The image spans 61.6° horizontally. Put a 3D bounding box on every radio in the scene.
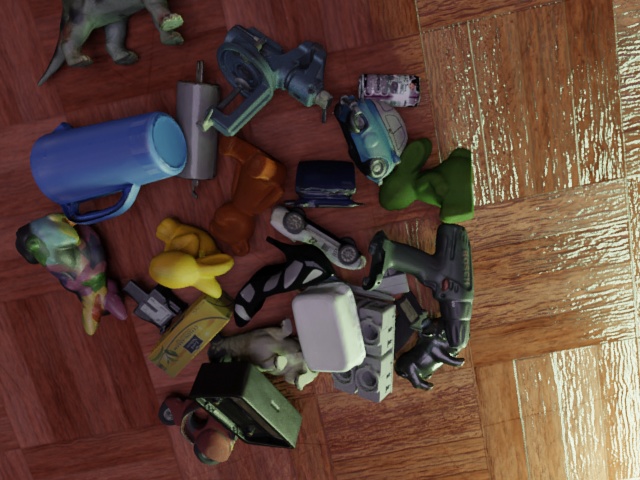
[{"bbox_3d":[-0.140,0.321,1.039,0.131,0.073,0.229,-7,134,27],"label":"radio"}]

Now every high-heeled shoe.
[{"bbox_3d":[-0.070,0.100,1.008,0.145,0.086,0.248,31,123,11],"label":"high-heeled shoe"}]

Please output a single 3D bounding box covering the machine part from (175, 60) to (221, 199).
[{"bbox_3d":[-0.221,-0.196,0.965,0.079,0.079,0.243,5,106,0],"label":"machine part"}]

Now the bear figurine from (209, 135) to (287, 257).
[{"bbox_3d":[-0.149,-0.075,0.973,0.120,0.132,0.196,41,100,27],"label":"bear figurine"}]

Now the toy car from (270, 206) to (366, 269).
[{"bbox_3d":[-0.002,-0.003,1.011,0.202,0.073,0.056,31,100,-6],"label":"toy car"}]

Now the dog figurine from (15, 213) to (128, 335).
[{"bbox_3d":[-0.445,0.066,0.993,0.108,0.191,0.219,-26,87,2],"label":"dog figurine"}]

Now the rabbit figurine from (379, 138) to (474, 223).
[{"bbox_3d":[0.186,-0.101,0.964,0.170,0.121,0.159,-3,102,17],"label":"rabbit figurine"}]

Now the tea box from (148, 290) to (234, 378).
[{"bbox_3d":[-0.248,0.174,1.052,0.068,0.098,0.169,43,100,-10],"label":"tea box"}]

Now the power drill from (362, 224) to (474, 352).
[{"bbox_3d":[0.186,0.074,0.978,0.207,0.086,0.232,11,79,-7],"label":"power drill"}]

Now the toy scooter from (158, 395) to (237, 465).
[{"bbox_3d":[-0.235,0.373,1.117,0.184,0.075,0.135,45,102,-5],"label":"toy scooter"}]

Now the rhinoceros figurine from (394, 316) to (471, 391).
[{"bbox_3d":[0.229,0.208,1.068,0.112,0.073,0.190,40,104,2],"label":"rhinoceros figurine"}]

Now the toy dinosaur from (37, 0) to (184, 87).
[{"bbox_3d":[-0.340,-0.406,0.897,0.405,0.131,0.192,-15,92,9],"label":"toy dinosaur"}]

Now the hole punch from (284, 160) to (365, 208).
[{"bbox_3d":[0.010,-0.099,0.970,0.142,0.116,0.092,3,97,0],"label":"hole punch"}]

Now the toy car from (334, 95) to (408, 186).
[{"bbox_3d":[0.096,-0.186,0.935,0.103,0.109,0.161,-27,121,-5],"label":"toy car"}]

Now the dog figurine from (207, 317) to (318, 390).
[{"bbox_3d":[-0.110,0.236,1.081,0.191,0.121,0.172,-14,131,33],"label":"dog figurine"}]

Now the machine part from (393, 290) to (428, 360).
[{"bbox_3d":[0.159,0.172,1.060,0.039,0.084,0.138,10,118,-36],"label":"machine part"}]

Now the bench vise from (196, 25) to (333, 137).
[{"bbox_3d":[-0.103,-0.251,0.903,0.223,0.129,0.240,40,68,-1],"label":"bench vise"}]

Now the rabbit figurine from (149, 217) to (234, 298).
[{"bbox_3d":[-0.247,0.049,0.981,0.162,0.173,0.121,25,100,-1],"label":"rabbit figurine"}]

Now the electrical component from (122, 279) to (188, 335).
[{"bbox_3d":[-0.332,0.122,1.065,0.119,0.048,0.075,40,102,-8],"label":"electrical component"}]
